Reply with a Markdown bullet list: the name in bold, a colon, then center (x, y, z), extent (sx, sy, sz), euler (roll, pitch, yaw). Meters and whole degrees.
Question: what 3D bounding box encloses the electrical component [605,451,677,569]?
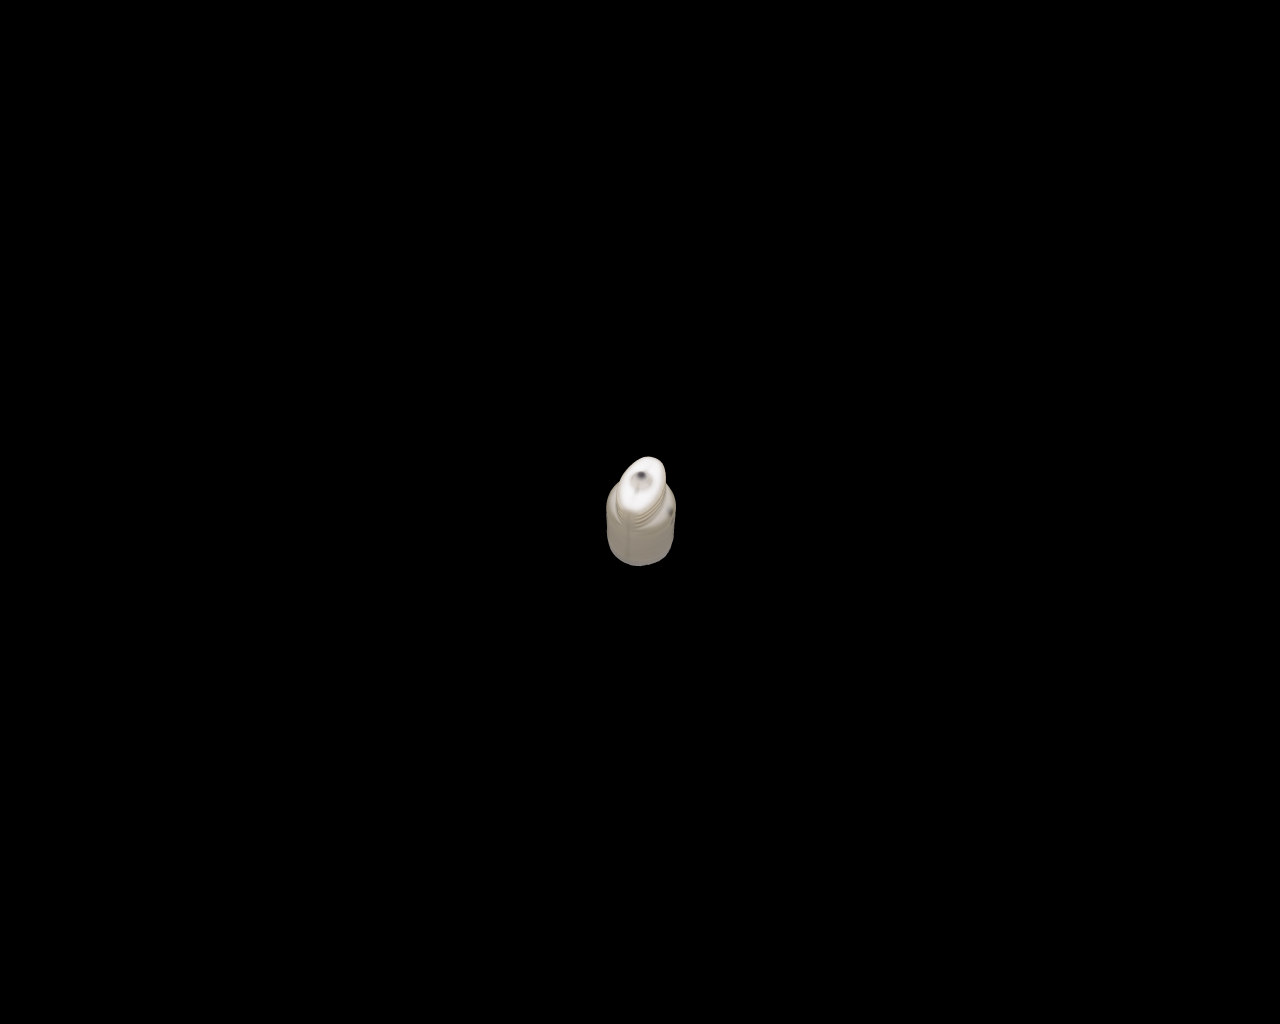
- **electrical component**: center (0.001, -0.003, 0.650), extent (0.043, 0.043, 0.080), euler (0, -30, 0)
